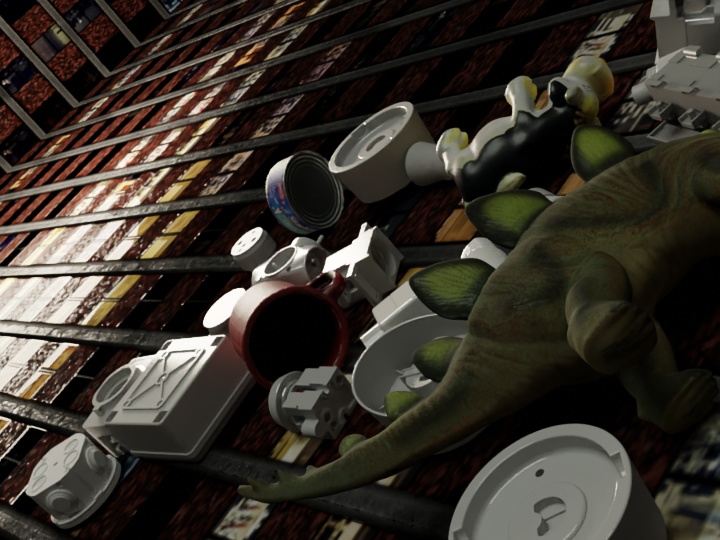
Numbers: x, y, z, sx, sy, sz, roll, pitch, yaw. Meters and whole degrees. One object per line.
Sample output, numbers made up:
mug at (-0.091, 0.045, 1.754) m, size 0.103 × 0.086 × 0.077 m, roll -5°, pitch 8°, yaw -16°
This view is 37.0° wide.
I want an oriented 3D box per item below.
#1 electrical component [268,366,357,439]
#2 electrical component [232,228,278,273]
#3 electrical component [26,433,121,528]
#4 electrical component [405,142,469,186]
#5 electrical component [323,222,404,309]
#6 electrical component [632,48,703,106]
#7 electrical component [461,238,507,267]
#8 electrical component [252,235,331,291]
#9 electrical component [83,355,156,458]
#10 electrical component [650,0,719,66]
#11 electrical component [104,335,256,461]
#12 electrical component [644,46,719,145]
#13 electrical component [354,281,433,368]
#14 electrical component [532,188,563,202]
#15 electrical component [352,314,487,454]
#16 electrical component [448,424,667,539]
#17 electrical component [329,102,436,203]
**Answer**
electrical component at (-0.039, 0.105, 0.855) m, size 0.055 × 0.048 × 0.066 m, roll -4°, pitch 42°, yaw 41°
electrical component at (-0.101, -0.010, 1.125) m, size 0.045 × 0.055 × 0.045 m, roll -32°, pitch 26°, yaw 17°
electrical component at (-0.270, 0.198, 1.014) m, size 0.080 × 0.051 × 0.080 m, roll -32°, pitch 26°, yaw 17°
electrical component at (0.082, -0.104, 1.046) m, size 0.065 × 0.044 × 0.044 m, roll 3°, pitch 48°, yaw 50°
electrical component at (0.000, 0.000, 0.981) m, size 0.064 × 0.042 × 0.081 m, roll -27°, pitch 27°, yaw 29°
electrical component at (0.254, -0.154, 0.881) m, size 0.062 × 0.043 × 0.043 m, roll -21°, pitch 30°, yaw 38°
electrical component at (0.099, 0.005, 0.829) m, size 0.043 × 0.043 × 0.081 m, roll -38°, pitch 24°, yaw 4°
electrical component at (-0.059, -0.006, 1.071) m, size 0.077 × 0.044 × 0.079 m, roll -17°, pitch 33°, yaw 40°
electrical component at (-0.223, 0.131, 1.057) m, size 0.050 × 0.055 × 0.089 m, roll -12°, pitch 36°, yaw 45°
electrical component at (0.279, -0.204, 0.902) m, size 0.064 × 0.081 × 0.042 m, roll 0°, pitch 41°, yaw 23°
electrical component at (-0.165, 0.118, 0.996) m, size 0.109 × 0.056 × 0.108 m, roll -9°, pitch 39°, yaw 49°
electrical component at (0.266, -0.121, 0.784) m, size 0.079 × 0.063 × 0.121 m, roll -41°, pitch 24°, yaw -4°
electrical component at (0.026, 0.054, 0.829) m, size 0.077 × 0.047 × 0.065 m, roll -39°, pitch 9°, yaw 2°
electrical component at (0.148, -0.042, 0.847) m, size 0.044 × 0.044 × 0.065 m, roll -40°, pitch 20°, yaw 0°
electrical component at (0.052, 0.077, 0.748) m, size 0.099 × 0.064 × 0.099 m, roll -32°, pitch 25°, yaw 17°
electrical component at (0.108, 0.142, 0.565) m, size 0.108 × 0.060 × 0.108 m, roll -32°, pitch 26°, yaw 17°
electrical component at (0.028, -0.116, 1.112) m, size 0.108 × 0.060 × 0.108 m, roll -33°, pitch 24°, yaw 17°
